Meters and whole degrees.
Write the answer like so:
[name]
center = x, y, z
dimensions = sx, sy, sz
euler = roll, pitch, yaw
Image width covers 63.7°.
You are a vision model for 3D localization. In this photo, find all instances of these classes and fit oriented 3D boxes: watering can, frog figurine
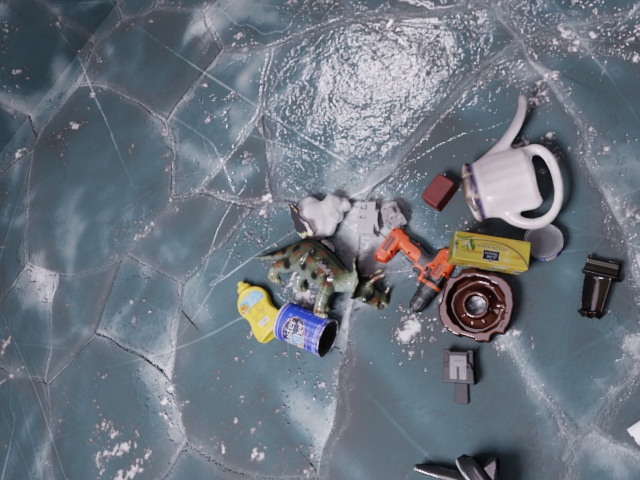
[watering can]
center = 0.456, -0.181, 1.264
dimensions = 0.223, 0.103, 0.354
euler = -15, 67, 19
[frog figurine]
center = 0.004, -0.073, 1.454
dimensions = 0.161, 0.119, 0.139
euler = -26, 48, -25
